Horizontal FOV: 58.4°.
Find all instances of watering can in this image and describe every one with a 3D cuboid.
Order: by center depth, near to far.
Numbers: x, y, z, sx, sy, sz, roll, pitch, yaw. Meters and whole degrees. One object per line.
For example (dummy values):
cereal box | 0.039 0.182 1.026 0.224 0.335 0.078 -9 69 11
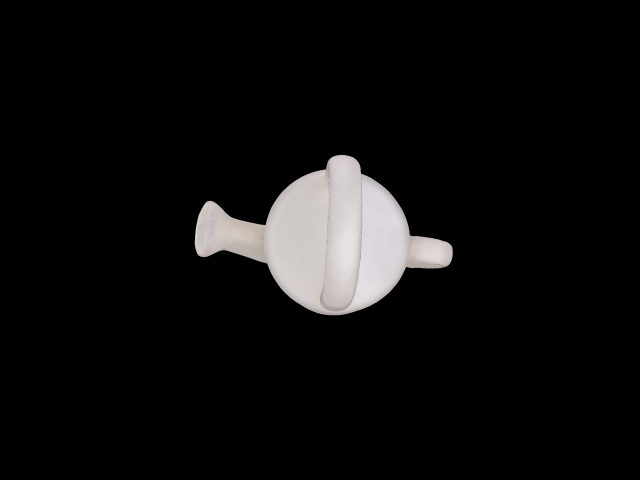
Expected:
watering can | 0.004 0.004 0.400 0.173 0.194 0.101 -17 83 -2
